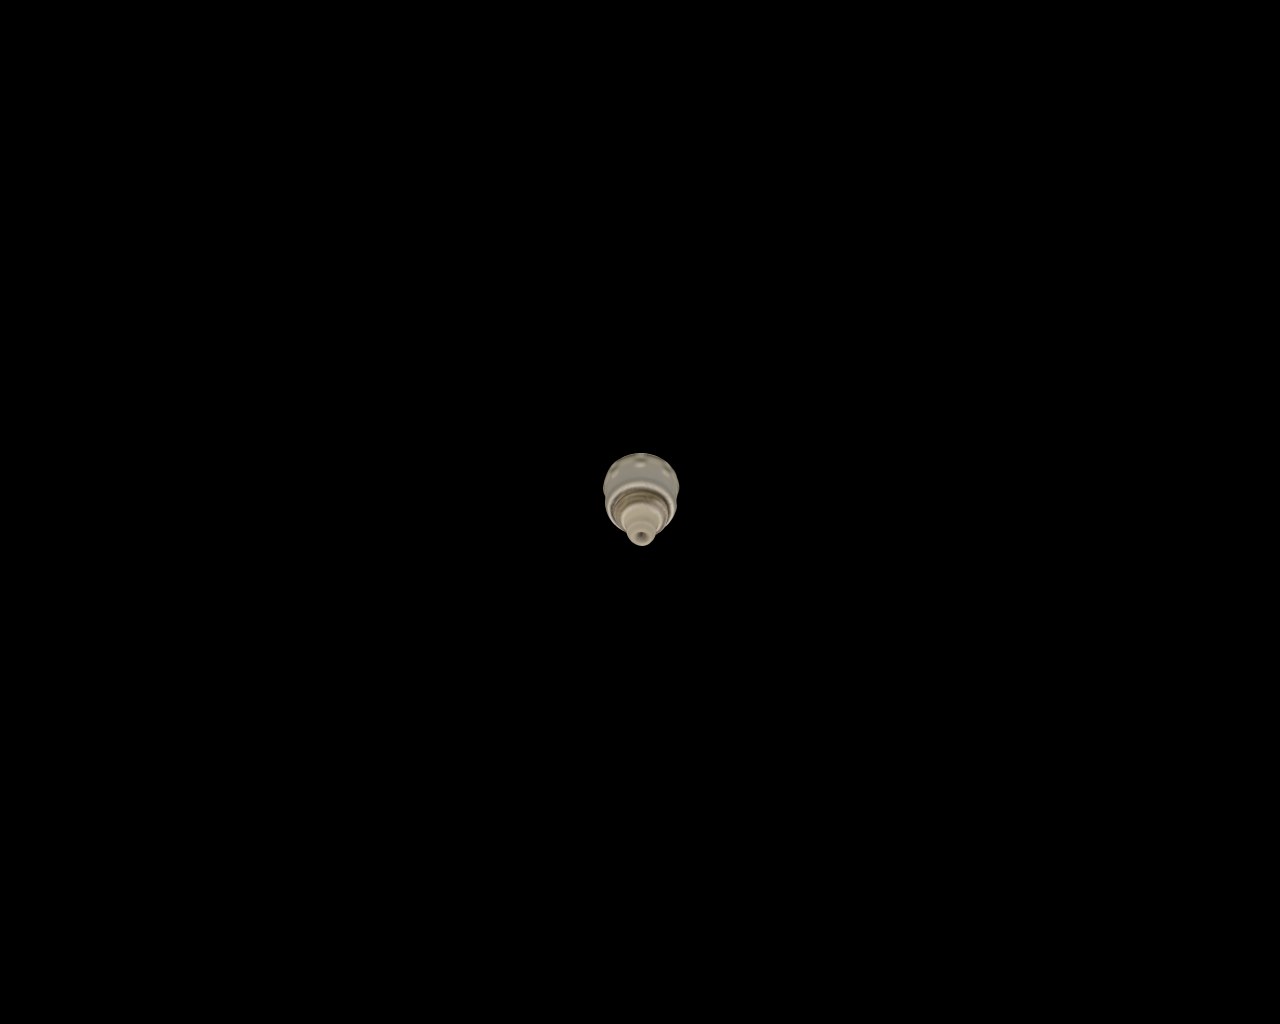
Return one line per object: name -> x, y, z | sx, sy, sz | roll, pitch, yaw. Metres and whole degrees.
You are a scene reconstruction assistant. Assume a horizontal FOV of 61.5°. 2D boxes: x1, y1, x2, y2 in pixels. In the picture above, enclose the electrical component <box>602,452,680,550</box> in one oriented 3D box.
electrical component -> 0.001, -0.003, 0.650 | 0.048, 0.048, 0.062 | 0, 36, 0
